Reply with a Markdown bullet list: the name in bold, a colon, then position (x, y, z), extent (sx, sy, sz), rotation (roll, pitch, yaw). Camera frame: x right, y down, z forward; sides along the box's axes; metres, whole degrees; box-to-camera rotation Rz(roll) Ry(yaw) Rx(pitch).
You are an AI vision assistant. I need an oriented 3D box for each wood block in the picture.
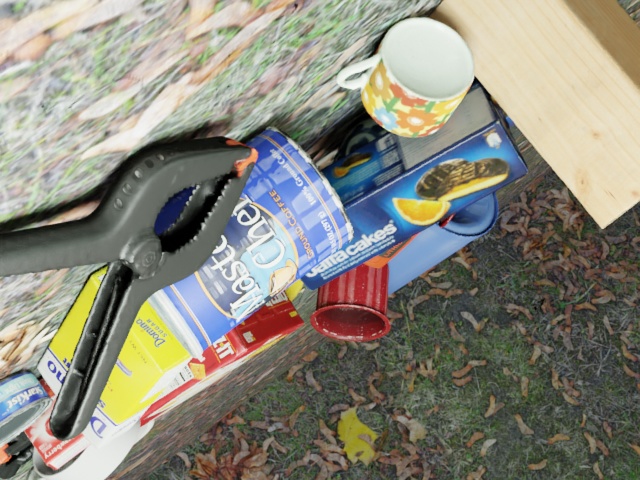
- **wood block**: position (0.191, -0.125, 0.796), extent (0.090, 0.206, 0.090), rotation (-28, 167, -50)

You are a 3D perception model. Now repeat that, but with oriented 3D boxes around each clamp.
- **clamp**: position (-0.292, 0.198, 1.077), extent (0.120, 0.039, 0.171), rotation (-46, 178, -12)
- **clamp**: position (-0.115, 0.015, 0.645), extent (0.209, 0.036, 0.164), rotation (-40, 139, -29)

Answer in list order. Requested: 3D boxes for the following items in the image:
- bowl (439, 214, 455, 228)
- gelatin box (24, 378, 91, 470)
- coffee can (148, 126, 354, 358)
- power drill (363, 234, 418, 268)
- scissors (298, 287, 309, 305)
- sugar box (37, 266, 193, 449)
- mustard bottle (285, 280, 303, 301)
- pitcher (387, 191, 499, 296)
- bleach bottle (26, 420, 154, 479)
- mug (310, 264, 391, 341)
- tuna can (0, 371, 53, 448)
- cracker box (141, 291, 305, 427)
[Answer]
- **bowl**: position (0.139, -0.097, 1.130), extent (0.162, 0.055, 0.162), rotation (-159, -86, -88)
- **gelatin box**: position (-0.224, 0.150, 0.961), extent (0.089, 0.073, 0.030), rotation (-36, 158, -10)
- **coffee can**: position (-0.062, 0.001, 0.751), extent (0.140, 0.103, 0.103), rotation (-37, 172, -12)
- **power drill**: position (-0.007, 0.001, 0.992), extent (0.187, 0.057, 0.185), rotation (-9, 156, -37)
- **scissors**: position (0.017, -0.006, 1.195), extent (0.096, 0.016, 0.202), rotation (-58, 175, -32)
- **sugar box**: position (-0.167, 0.095, 0.852), extent (0.048, 0.093, 0.176), rotation (-30, 168, -41)
- **mustard bottle**: position (-0.083, 0.086, 1.292), extent (0.096, 0.058, 0.192), rotation (-43, 175, -30)
- **pitcher**: position (0.088, -0.010, 1.303), extent (0.243, 0.149, 0.145), rotation (-43, -158, 48)
- **bleach bottle**: position (-0.256, 0.232, 1.170), extent (0.102, 0.068, 0.251), rotation (-38, -178, 5)
- **mug**: position (0.035, 0.068, 1.253), extent (0.117, 0.093, 0.081), rotation (116, -17, -58)
- **tuna can**: position (-0.271, 0.148, 0.901), extent (0.086, 0.034, 0.086), rotation (-37, 172, -7)
- **cracker box**: position (-0.142, 0.126, 1.127), extent (0.214, 0.072, 0.164), rotation (-34, 174, 19)
